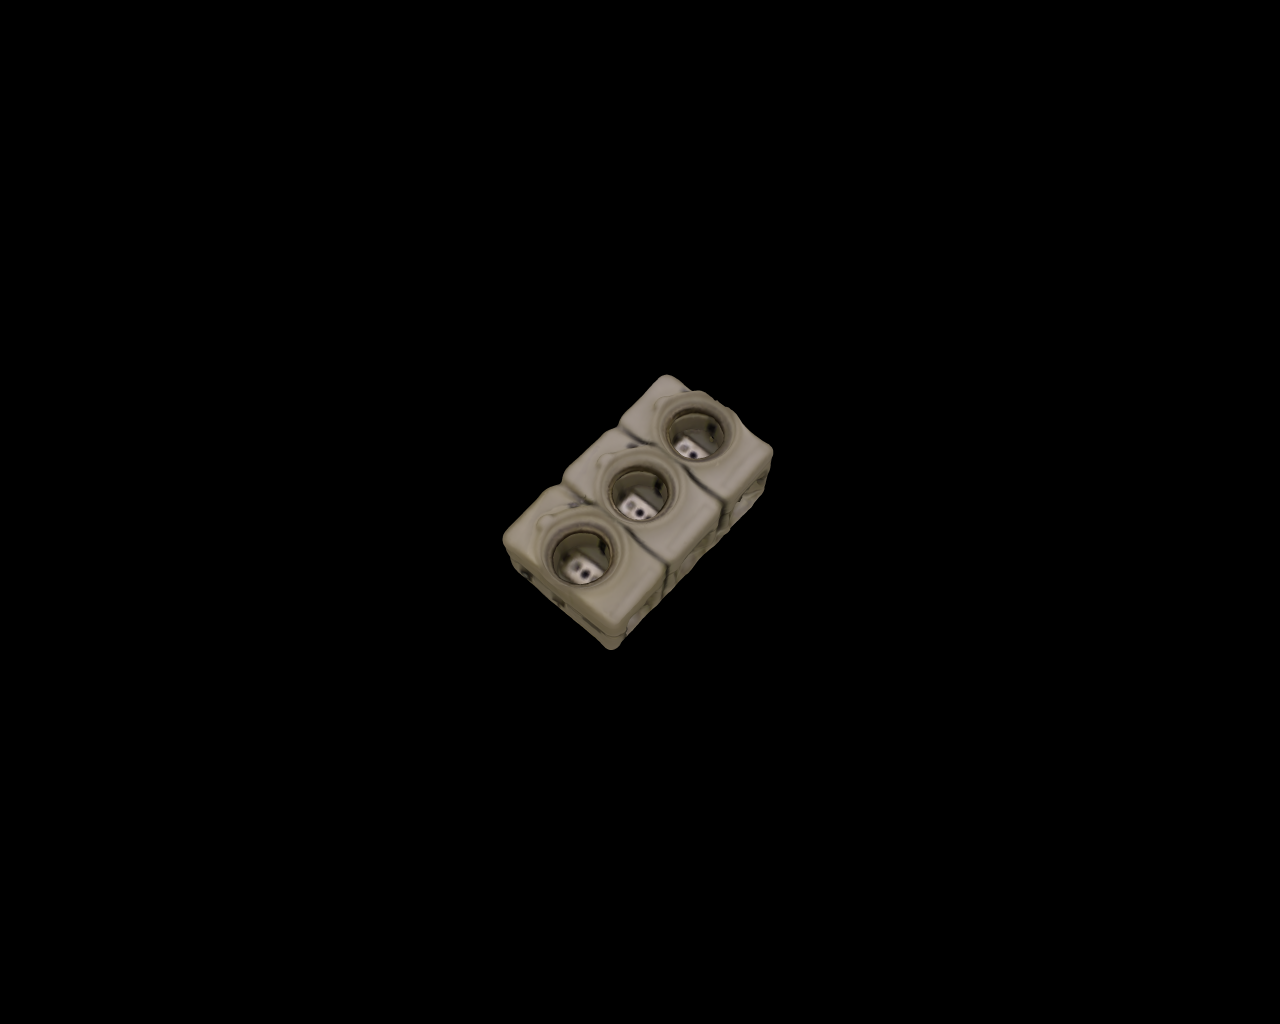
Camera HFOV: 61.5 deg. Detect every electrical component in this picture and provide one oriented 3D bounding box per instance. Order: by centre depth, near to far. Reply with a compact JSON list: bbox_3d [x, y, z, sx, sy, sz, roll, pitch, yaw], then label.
[{"bbox_3d":[0.001,-0.003,0.650,0.089,0.150,0.061,38,-19,16],"label":"electrical component"}]
